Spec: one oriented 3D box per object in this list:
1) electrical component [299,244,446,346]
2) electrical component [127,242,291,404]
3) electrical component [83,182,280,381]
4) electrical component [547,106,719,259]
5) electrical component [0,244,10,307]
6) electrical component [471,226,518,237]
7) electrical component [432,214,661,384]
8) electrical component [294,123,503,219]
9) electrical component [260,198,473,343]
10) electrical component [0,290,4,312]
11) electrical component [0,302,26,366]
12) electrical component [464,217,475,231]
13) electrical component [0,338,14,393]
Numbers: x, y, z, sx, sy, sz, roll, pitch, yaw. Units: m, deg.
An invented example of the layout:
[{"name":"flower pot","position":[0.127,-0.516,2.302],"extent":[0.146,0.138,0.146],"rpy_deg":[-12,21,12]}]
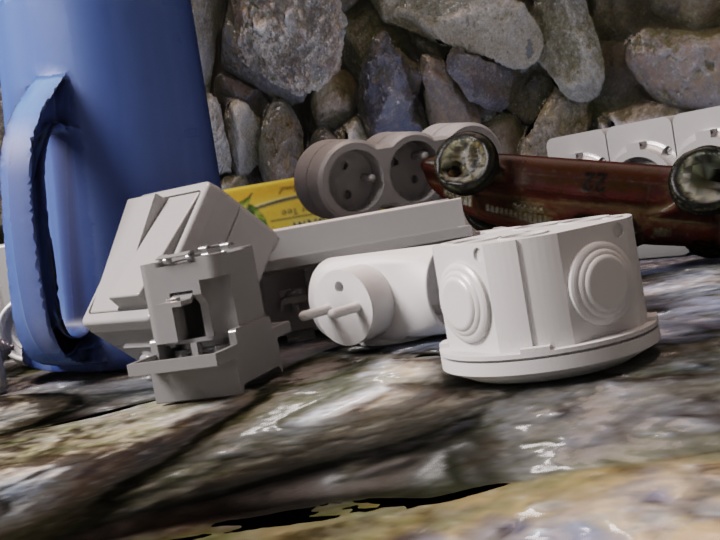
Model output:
[{"name":"electrical component","position":[0.005,0.015,0.523],"extent":[0.077,0.044,0.079],"rpy_deg":[-6,5,41]},{"name":"electrical component","position":[-0.066,0.021,0.474],"extent":[0.042,0.063,0.081],"rpy_deg":[-8,4,18]},{"name":"electrical component","position":[-0.095,0.008,0.545],"extent":[0.062,0.096,0.061],"rpy_deg":[-6,-35,43]},{"name":"electrical component","position":[0.203,-0.056,0.716],"extent":[0.062,0.089,0.150],"rpy_deg":[-13,5,-42]},{"name":"electrical component","position":[-0.217,0.015,0.789],"extent":[0.076,0.083,0.047],"rpy_deg":[-9,4,13]},{"name":"electrical component","position":[0.098,-0.004,0.592],"extent":[0.064,0.042,0.081],"rpy_deg":[-6,4,-3]},{"name":"electrical component","position":[0.067,0.010,0.396],"extent":[0.080,0.051,0.080],"rpy_deg":[-10,4,1]},{"name":"electrical component","position":[0.019,-0.067,0.720],"extent":[0.138,0.052,0.074],"rpy_deg":[-12,11,-26]},{"name":"electrical component","position":[0.000,0.000,0.617],"extent":[0.121,0.063,0.079],"rpy_deg":[-10,4,-4]},{"name":"electrical component","position":[-0.291,0.036,0.871],"extent":[0.109,0.056,0.109],"rpy_deg":[-13,5,-39]},{"name":"electrical component","position":[-0.211,0.039,0.715],"extent":[0.066,0.048,0.055],"rpy_deg":[-10,-4,4]},{"name":"electrical component","position":[0.097,-0.023,0.893],"extent":[0.040,0.040,0.046],"rpy_deg":[-13,11,-34]},{"name":"electrical component","position":[-0.243,0.044,0.600],"extent":[0.096,0.061,0.062],"rpy_deg":[-12,5,-33]}]
